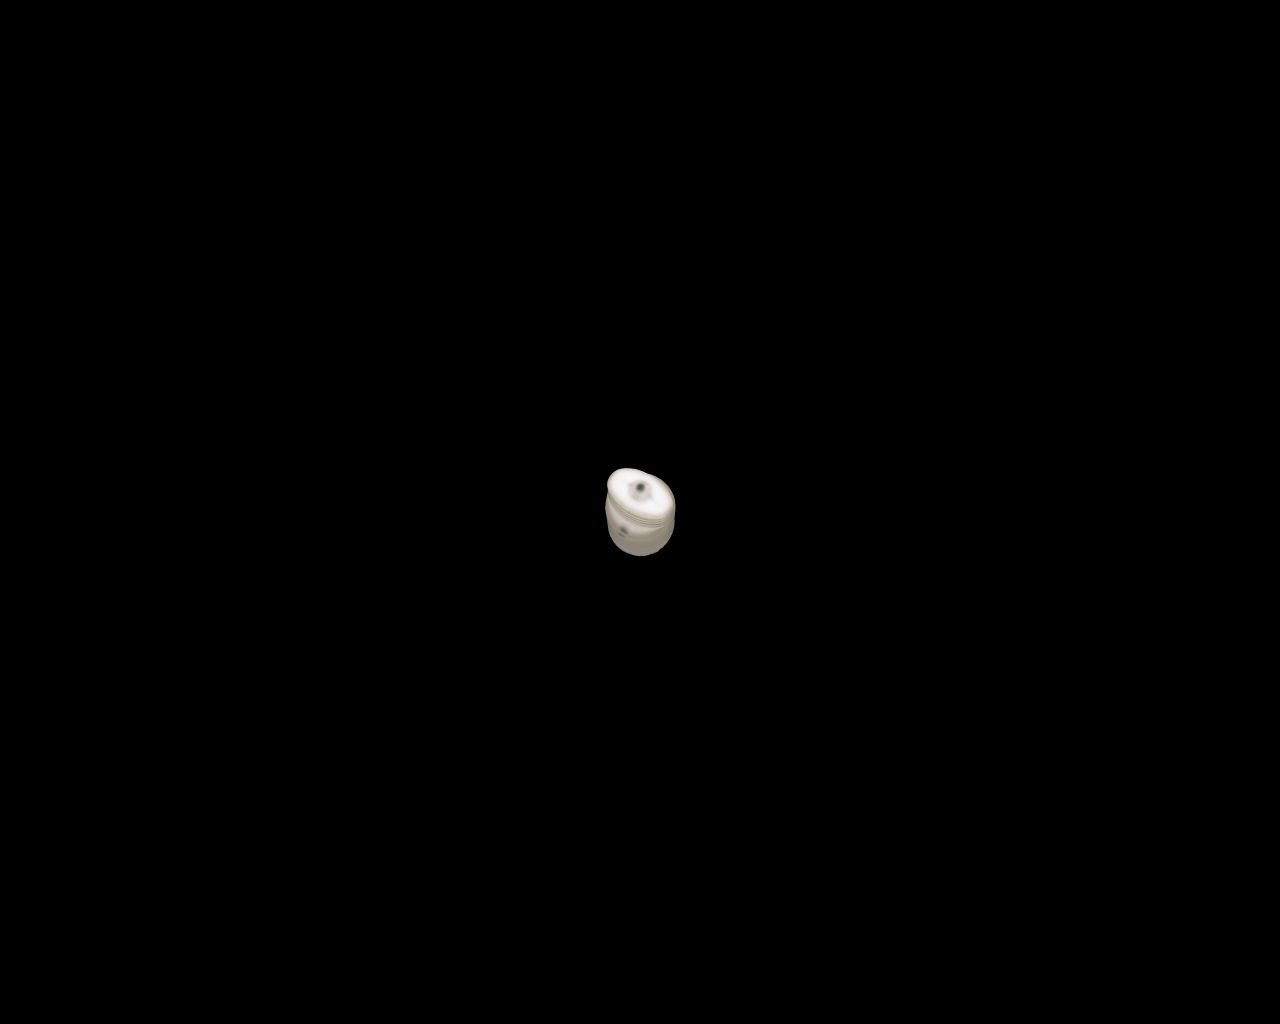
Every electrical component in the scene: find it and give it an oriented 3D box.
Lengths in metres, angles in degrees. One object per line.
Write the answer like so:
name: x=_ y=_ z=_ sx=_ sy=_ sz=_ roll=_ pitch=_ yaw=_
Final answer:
electrical component: x=0.001 y=-0.003 z=0.650 sx=0.043 sy=0.043 sz=0.081 roll=0 pitch=-18 yaw=0
